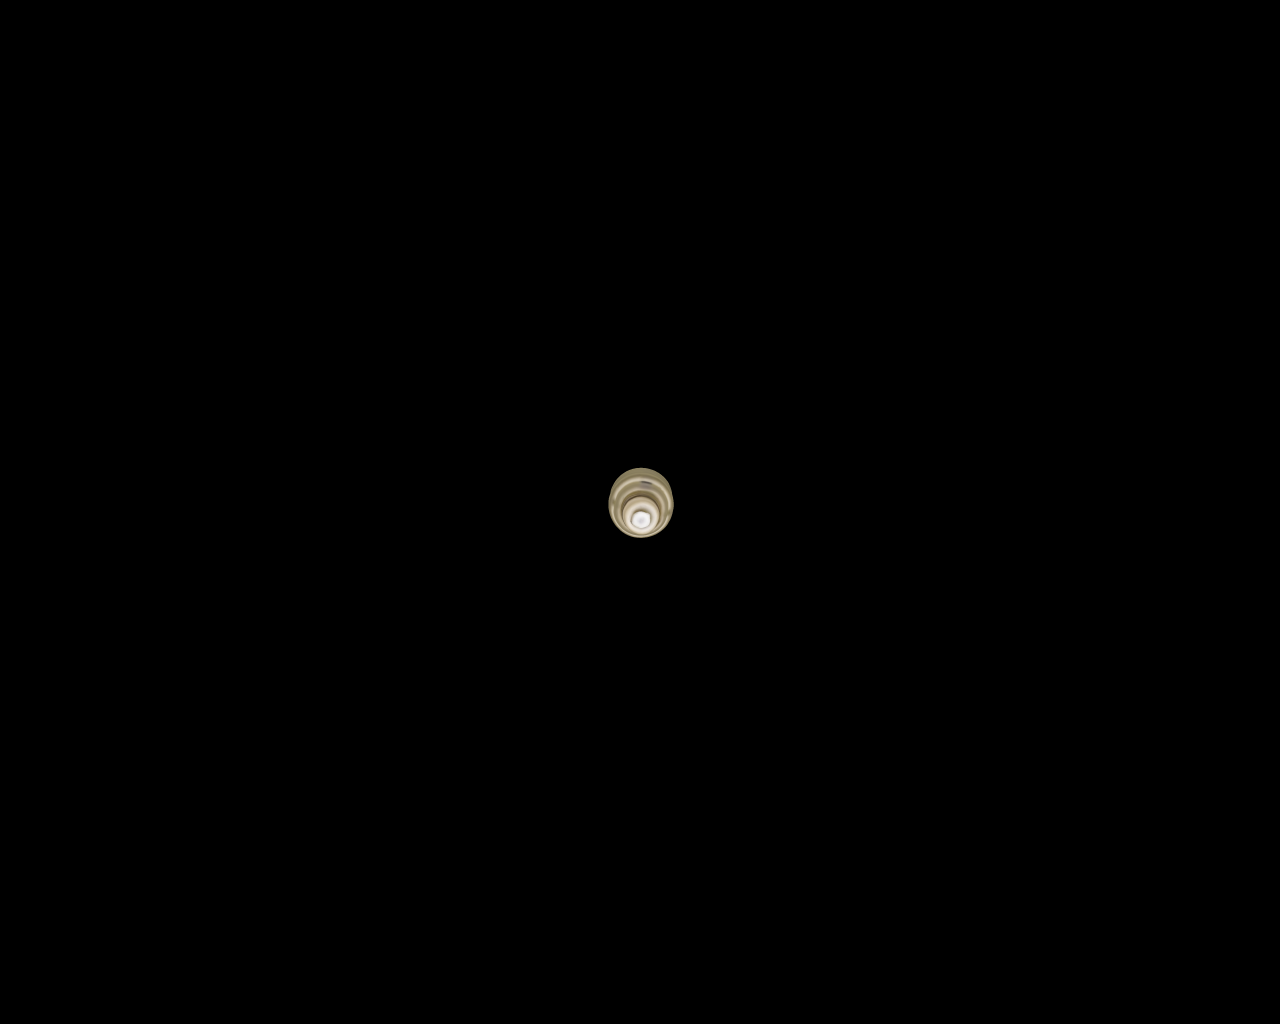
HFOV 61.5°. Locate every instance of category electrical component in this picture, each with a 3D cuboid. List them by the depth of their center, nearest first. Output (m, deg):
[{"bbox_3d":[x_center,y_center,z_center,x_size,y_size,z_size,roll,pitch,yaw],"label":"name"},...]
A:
[{"bbox_3d":[0.001,-0.003,0.650,0.040,0.040,0.078,0,12,0],"label":"electrical component"}]
